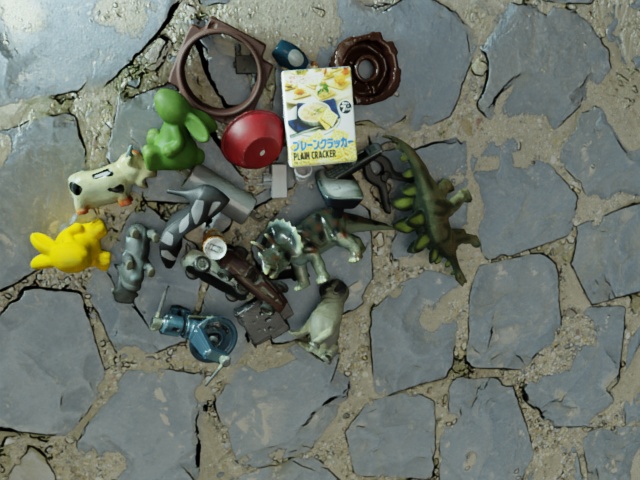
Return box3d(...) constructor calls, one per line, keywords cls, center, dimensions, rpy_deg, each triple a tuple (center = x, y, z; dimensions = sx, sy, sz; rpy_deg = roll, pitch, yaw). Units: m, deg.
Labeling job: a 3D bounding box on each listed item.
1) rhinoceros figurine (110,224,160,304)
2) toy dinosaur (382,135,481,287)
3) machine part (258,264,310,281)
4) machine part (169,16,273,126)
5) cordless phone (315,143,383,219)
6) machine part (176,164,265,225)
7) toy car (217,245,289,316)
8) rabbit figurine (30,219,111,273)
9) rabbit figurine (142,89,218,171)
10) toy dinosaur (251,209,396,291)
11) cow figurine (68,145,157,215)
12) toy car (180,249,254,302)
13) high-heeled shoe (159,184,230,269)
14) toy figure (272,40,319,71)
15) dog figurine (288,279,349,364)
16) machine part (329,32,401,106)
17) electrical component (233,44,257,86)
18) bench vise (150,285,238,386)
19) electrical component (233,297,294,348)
box3d(cls="rhinoceros figurine", center=(-0.439, 0.055, 1.254), dimensions=(0.073, 0.112, 0.190), rpy_deg=(14, 85, -44))
box3d(cls="toy dinosaur", center=(0.287, -0.075, 1.380), dimensions=(0.198, 0.105, 0.470), rpy_deg=(-29, 109, -17))
box3d(cls="machine part", center=(-0.097, 0.077, 1.376), dimensions=(0.139, 0.039, 0.084), rpy_deg=(-13, 112, -12))
box3d(cls="machine part", center=(-0.222, -0.374, 1.204), dimensions=(0.201, 0.087, 0.201), rpy_deg=(23, 107, -18))
box3d(cls="cordless phone", center=(0.086, -0.153, 1.302), dimensions=(0.184, 0.147, 0.088), rpy_deg=(-34, 125, 10))
box3d(cls="machine part", center=(-0.240, -0.110, 1.280), dimensions=(0.243, 0.079, 0.079), rpy_deg=(32, 93, -19))
box3d(cls="toy car", center=(-0.157, 0.099, 1.299), dimensions=(0.202, 0.053, 0.089), rpy_deg=(42, 53, -14))
box3d(cls="rabbit figurine", center=(-0.549, 0.020, 1.185), dimensions=(0.162, 0.173, 0.121), rpy_deg=(4, 105, -19))
box3d(cls="rabbit figurine", center=(-0.312, -0.240, 1.172), dimensions=(0.159, 0.121, 0.170), rpy_deg=(7, 126, 0))
box3d(cls="toy dinosaur", center=(0.004, -0.007, 1.336), dimensions=(0.405, 0.131, 0.192), rpy_deg=(-32, 98, -28))
box3d(cls="cow figurine", center=(-0.468, -0.138, 1.219), dimensions=(0.195, 0.086, 0.127), rpy_deg=(-14, 111, -9))
box3d(cls="toy car", center=(-0.249, 0.091, 1.321), dimensions=(0.201, 0.073, 0.056), rpy_deg=(32, 54, -18))
box3d(cls="high-heeled shoe", center=(-0.292, -0.024, 1.253), dimensions=(0.145, 0.086, 0.248), rpy_deg=(12, 125, -3))
box3d(cls="toy figure", center=(-0.042, -0.407, 1.275), dimensions=(0.154, 0.058, 0.064), rpy_deg=(34, 115, -19))
box3d(cls="dog figurine", center=(0.029, 0.214, 1.414), dimensions=(0.190, 0.121, 0.172), rpy_deg=(-53, 152, -21))
box3d(cls="machine part", center=(0.111, -0.414, 1.310), dimensions=(0.179, 0.056, 0.179), rpy_deg=(-3, 103, -14))
box3d(cls="electrical component", center=(-0.172, -0.410, 1.260), dimensions=(0.063, 0.021, 0.093), rpy_deg=(-6, 104, -12))
box3d(cls="bench vise", center=(-0.281, 0.230, 1.270), dimensions=(0.223, 0.241, 0.129), rpy_deg=(31, 90, -34))
box3d(cls="electrical component", center=(-0.139, 0.195, 1.381), dimensions=(0.134, 0.058, 0.114), rpy_deg=(-31, 109, -5))
